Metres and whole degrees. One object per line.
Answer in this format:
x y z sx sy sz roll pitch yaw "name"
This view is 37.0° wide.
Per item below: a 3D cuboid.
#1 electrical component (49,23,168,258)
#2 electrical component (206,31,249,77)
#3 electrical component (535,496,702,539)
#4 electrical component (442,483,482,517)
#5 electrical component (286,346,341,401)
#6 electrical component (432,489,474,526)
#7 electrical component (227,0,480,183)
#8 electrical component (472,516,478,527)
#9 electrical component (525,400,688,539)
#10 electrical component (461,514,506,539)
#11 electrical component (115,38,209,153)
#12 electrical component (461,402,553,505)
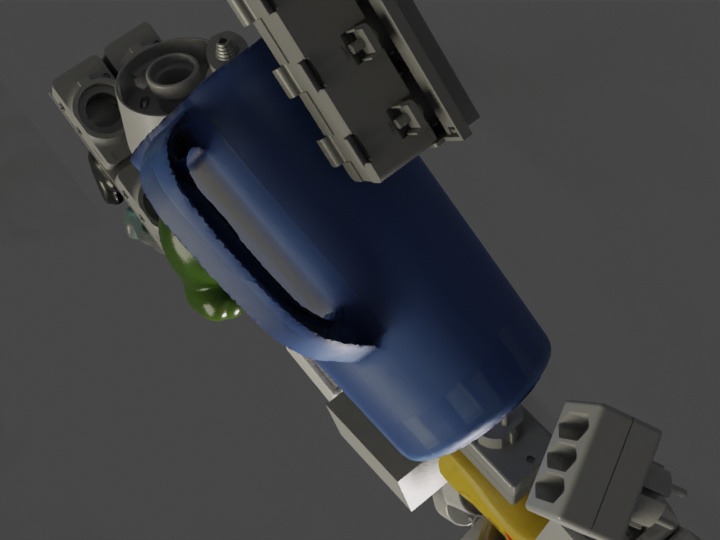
-0.185 -0.118 0.985 0.186 0.105 0.060 55 166 -9 "electrical component"
-0.084 -0.130 0.750 0.043 0.043 0.081 44 164 33 "electrical component"
0.180 0.191 0.629 0.150 0.062 0.089 48 166 19 "electrical component"
0.096 0.193 0.960 0.043 0.043 0.081 54 167 -4 "electrical component"
-0.022 0.087 1.051 0.096 0.062 0.061 49 166 15 "electrical component"
0.092 0.226 1.065 0.040 0.040 0.078 56 166 -12 "electrical component"
-0.006 -0.106 0.507 0.121 0.063 0.079 57 166 -16 "electrical component"
0.142 0.244 0.930 0.077 0.044 0.079 55 166 -8 "electrical component"
0.142 0.116 0.582 0.077 0.065 0.047 25 170 -10 "electrical component"
0.126 0.247 0.839 0.109 0.056 0.109 39 -166 6 "electrical component"
-0.135 -0.127 0.816 0.099 0.099 0.064 44 158 35 "electrical component"
0.094 0.106 0.740 0.083 0.047 0.075 46 165 28 "electrical component"
